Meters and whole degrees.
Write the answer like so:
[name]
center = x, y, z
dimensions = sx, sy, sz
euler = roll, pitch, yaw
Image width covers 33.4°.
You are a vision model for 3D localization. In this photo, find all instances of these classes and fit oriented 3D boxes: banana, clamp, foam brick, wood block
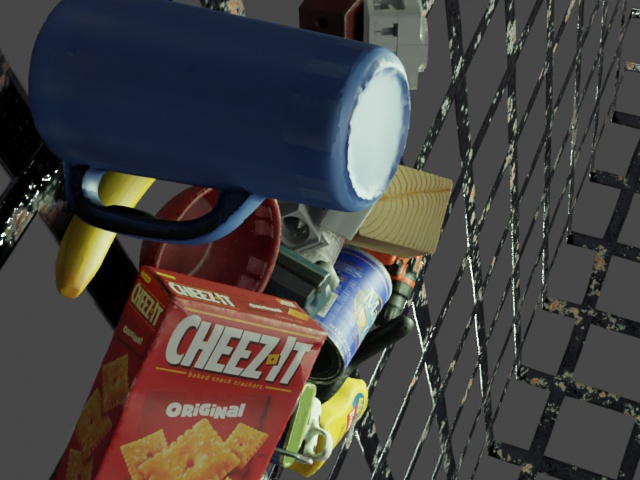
[banana]
center = -0.150, -0.037, 0.817
dimensions = 0.037, 0.070, 0.197
euler = 45, 64, -23
[clamp]
center = 0.030, 0.149, 1.334
dimensions = 0.210, 0.036, 0.165
euler = -47, -167, -5
[foam brick]
center = 0.013, -0.219, 1.117
dimensions = 0.051, 0.053, 0.078
euler = -55, 152, -42
[wood block]
center = 0.089, -0.033, 1.294
dimensions = 0.206, 0.091, 0.090
euler = 145, -39, -85

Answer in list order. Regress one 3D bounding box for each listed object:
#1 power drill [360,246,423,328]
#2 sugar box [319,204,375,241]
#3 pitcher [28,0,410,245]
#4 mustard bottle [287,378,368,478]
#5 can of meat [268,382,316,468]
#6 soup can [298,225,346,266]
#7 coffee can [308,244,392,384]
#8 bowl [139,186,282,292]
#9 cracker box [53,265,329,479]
[power drill]
center = 0.104, 0.026, 1.541
dimensions = 0.187, 0.057, 0.184
euler = 58, 48, -68
[sugar box]
center = 0.040, -0.086, 1.172
dimensions = 0.093, 0.048, 0.176
euler = -58, -168, 30
[pitcher]
center = -0.069, -0.083, 0.728
dimensions = 0.144, 0.243, 0.149
euler = -50, 144, -41
[mustard bottle]
center = 0.019, 0.242, 1.474
dimensions = 0.191, 0.058, 0.096
euler = -39, 150, -58
[can of meat]
center = -0.060, 0.195, 1.195
dimensions = 0.057, 0.084, 0.102
euler = 18, 88, -71
[soup can]
center = -0.008, 0.001, 1.209
dimensions = 0.102, 0.069, 0.068
euler = -64, 158, -23
[coffee can]
center = 0.012, 0.087, 1.275
dimensions = 0.140, 0.103, 0.103
euler = -55, 153, -41
[bowl]
center = -0.107, 0.010, 0.944
dimensions = 0.161, 0.055, 0.162
euler = -32, 135, -39
[cracker box]
center = -0.109, 0.144, 0.898
dimensions = 0.163, 0.072, 0.214
euler = 16, 104, -38
